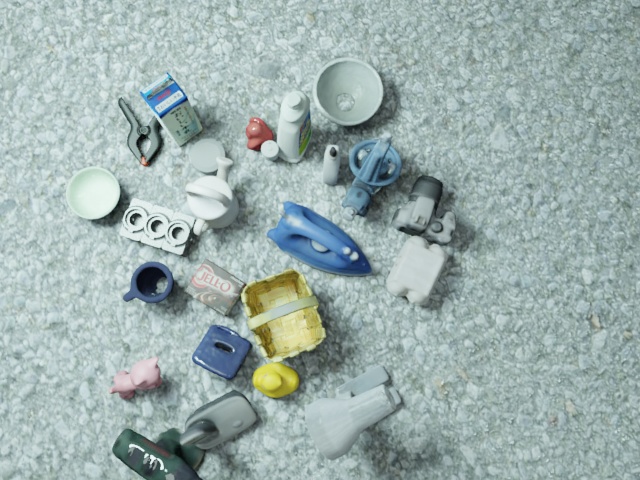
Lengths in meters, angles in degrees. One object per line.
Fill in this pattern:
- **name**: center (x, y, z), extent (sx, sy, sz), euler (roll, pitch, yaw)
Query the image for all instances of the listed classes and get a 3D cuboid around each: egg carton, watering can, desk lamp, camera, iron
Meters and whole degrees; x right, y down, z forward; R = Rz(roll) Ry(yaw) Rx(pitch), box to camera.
- **egg carton**: center (0.221, 0.070, 1.312), extent (0.107, 0.069, 0.150), euler (25, 82, 2)
- **watering can**: center (-0.239, -0.097, 1.258), extent (0.101, 0.194, 0.173), euler (-1, 82, -2)
- **desk lamp**: center (0.073, 0.352, 1.192), extent (0.203, 0.213, 0.118), euler (-29, 83, -5)
- **camera**: center (0.252, -0.073, 1.318), extent (0.143, 0.101, 0.137), euler (20, 81, 1)
- **iron**: center (0.012, 0.005, 1.278), extent (0.258, 0.141, 0.119), euler (28, 82, 2)

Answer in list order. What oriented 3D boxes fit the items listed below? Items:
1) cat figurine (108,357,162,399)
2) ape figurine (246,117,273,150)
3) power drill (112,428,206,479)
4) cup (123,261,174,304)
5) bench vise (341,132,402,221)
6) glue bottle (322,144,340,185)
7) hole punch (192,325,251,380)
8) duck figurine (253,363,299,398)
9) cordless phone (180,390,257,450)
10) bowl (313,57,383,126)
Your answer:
- **cat figurine**: center (-0.393, 0.299, 1.233), extent (0.128, 0.117, 0.067), euler (-24, 83, -5)
- **ape figurine**: center (-0.148, -0.251, 1.336), extent (0.076, 0.092, 0.078), euler (25, 82, 2)
- **power drill**: center (-0.300, 0.454, 1.168), extent (0.229, 0.208, 0.076), euler (27, 82, 2)
- **cup**: center (-0.374, 0.105, 1.274), extent (0.118, 0.095, 0.091), euler (-33, 84, -6)
- **bench vise**: center (0.120, -0.141, 1.263), extent (0.121, 0.219, 0.207), euler (9, 81, 0)
- **glue bottle**: center (0.027, -0.180, 1.290), extent (0.037, 0.173, 0.078), euler (3, 81, -1)
- **hole punch**: center (-0.216, 0.244, 1.261), extent (0.108, 0.091, 0.101), euler (26, 82, 2)
- **duck figurine**: center (-0.098, 0.310, 1.257), extent (0.104, 0.086, 0.077), euler (5, 81, -1)
- **cordless phone**: center (-0.214, 0.384, 1.193), extent (0.147, 0.185, 0.094), euler (-31, 83, -6)
- **bowl**: center (0.065, -0.343, 1.365), extent (0.167, 0.074, 0.167), euler (0, 82, -2)
